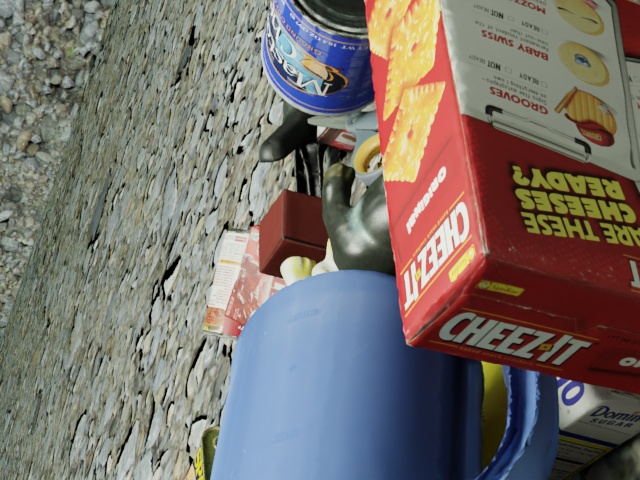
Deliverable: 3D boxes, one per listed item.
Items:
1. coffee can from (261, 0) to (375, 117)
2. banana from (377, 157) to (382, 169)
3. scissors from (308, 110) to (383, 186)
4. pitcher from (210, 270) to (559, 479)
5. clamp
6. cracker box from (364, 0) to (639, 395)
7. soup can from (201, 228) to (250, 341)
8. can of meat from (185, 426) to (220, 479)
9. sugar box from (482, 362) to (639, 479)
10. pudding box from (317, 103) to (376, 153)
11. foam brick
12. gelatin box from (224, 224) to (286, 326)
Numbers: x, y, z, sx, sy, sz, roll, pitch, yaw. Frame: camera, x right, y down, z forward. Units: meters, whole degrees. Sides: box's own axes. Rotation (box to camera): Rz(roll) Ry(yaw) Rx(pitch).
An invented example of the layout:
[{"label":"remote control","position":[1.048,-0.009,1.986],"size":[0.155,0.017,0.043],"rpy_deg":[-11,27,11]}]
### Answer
[{"label":"coffee can","position":[0.015,-0.159,0.751],"size":[0.140,0.102,0.103],"rpy_deg":[117,162,-74]},{"label":"banana","position":[0.066,-0.014,0.751],"size":[0.070,0.037,0.198],"rpy_deg":[128,149,-47]},{"label":"scissors","position":[0.025,-0.075,0.816],"size":[0.202,0.016,0.096],"rpy_deg":[-8,47,57]},{"label":"pitcher","position":[0.018,0.118,0.453],"size":[0.242,0.145,0.149],"rpy_deg":[-80,2,-63]},{"label":"clamp","position":[-0.012,-0.086,0.957],"size":[0.171,0.039,0.120],"rpy_deg":[-73,-23,-44]},{"label":"cracker box","position":[0.111,-0.040,0.479],"size":[0.072,0.164,0.213],"rpy_deg":[124,152,-45]},{"label":"soup can","position":[-0.067,0.046,1.003],"size":[0.069,0.068,0.102],"rpy_deg":[177,108,-68]},{"label":"can of meat","position":[-0.090,0.234,0.956],"size":[0.102,0.057,0.084],"rpy_deg":[-103,31,-52]},{"label":"sugar box","position":[0.107,0.087,0.571],"size":[0.176,0.048,0.093],"rpy_deg":[124,152,-44]},{"label":"pudding box","position":[0.033,-0.146,0.919],"size":[0.090,0.039,0.113],"rpy_deg":[135,145,-52]},{"label":"foam brick","position":[-0.006,0.001,0.864],"size":[0.053,0.078,0.051],"rpy_deg":[-51,33,46]},{"label":"gelatin box","position":[-0.037,0.040,0.929],"size":[0.073,0.030,0.089],"rpy_deg":[25,104,26]}]
